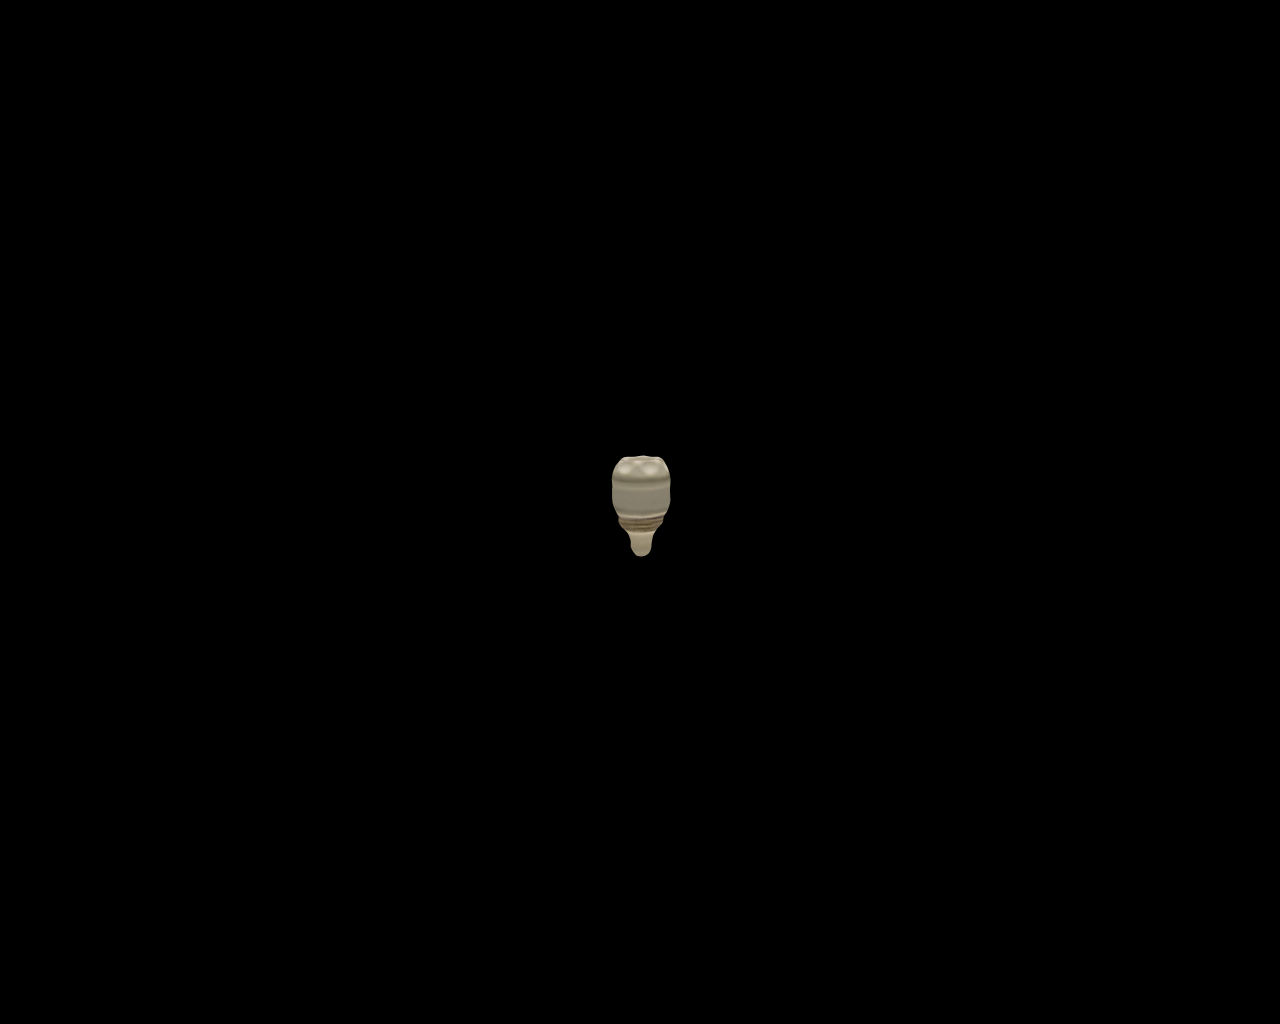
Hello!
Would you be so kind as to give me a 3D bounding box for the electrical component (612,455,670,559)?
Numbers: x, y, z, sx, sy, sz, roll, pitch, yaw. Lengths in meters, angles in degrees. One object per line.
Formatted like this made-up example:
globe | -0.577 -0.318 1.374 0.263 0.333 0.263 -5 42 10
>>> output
electrical component | 0.001 -0.003 0.650 0.035 0.061 0.035 0 11 0
